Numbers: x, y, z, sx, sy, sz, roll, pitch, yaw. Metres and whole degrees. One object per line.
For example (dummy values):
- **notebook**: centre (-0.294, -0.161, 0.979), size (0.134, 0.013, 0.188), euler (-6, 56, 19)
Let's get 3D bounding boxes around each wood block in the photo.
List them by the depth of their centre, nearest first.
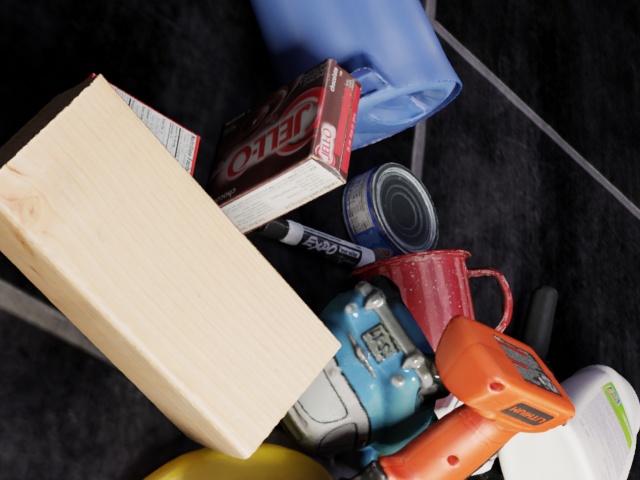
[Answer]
- **wood block**: centre (-0.097, 0.019, 0.606), size (0.206, 0.090, 0.090), euler (49, 68, -19)

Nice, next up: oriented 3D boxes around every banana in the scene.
- **banana**: centre (-0.048, 0.157, 0.652), size (0.197, 0.037, 0.069), euler (17, 58, -43)

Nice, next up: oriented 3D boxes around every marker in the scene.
- **marker**: centre (-0.005, 0.001, 0.798), size (0.120, 0.020, 0.020), euler (20, 56, -42)

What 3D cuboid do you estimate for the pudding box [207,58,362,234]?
- **pudding box**: centre (-0.026, -0.061, 0.731), size (0.039, 0.114, 0.090), euler (35, 47, -29)

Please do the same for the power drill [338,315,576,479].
- **power drill**: centre (0.041, 0.126, 0.612), size (0.184, 0.188, 0.057), euler (23, 29, -49)

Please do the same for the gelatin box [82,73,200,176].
- **gelatin box**: centre (-0.123, -0.053, 0.683), size (0.089, 0.030, 0.073), euler (31, 48, -33)

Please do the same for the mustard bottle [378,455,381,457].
- **mustard bottle**: centre (0.110, 0.231, 0.775), size (0.191, 0.058, 0.096), euler (51, 21, -19)

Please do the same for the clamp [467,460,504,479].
- **clamp**: centre (0.211, 0.222, 0.891), size (0.165, 0.036, 0.209), euler (51, 32, 16)

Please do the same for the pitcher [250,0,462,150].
- **pitcher**: centre (0.006, -0.194, 0.843), size (0.144, 0.149, 0.243), euler (-15, 79, -36)

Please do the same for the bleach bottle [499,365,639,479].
- **bleach bottle**: centre (0.221, 0.163, 0.872), size (0.250, 0.068, 0.102), euler (-10, 80, -62)

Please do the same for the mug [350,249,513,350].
- **mug**: centre (0.087, 0.055, 0.805), size (0.093, 0.117, 0.081), euler (48, 32, -76)

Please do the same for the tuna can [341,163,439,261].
- **tuna can**: centre (0.058, -0.019, 0.870), size (0.086, 0.034, 0.086), euler (25, 53, -39)

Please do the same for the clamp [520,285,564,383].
- **clamp**: centre (0.187, 0.111, 0.945), size (0.171, 0.039, 0.120), euler (-16, 82, -51)
